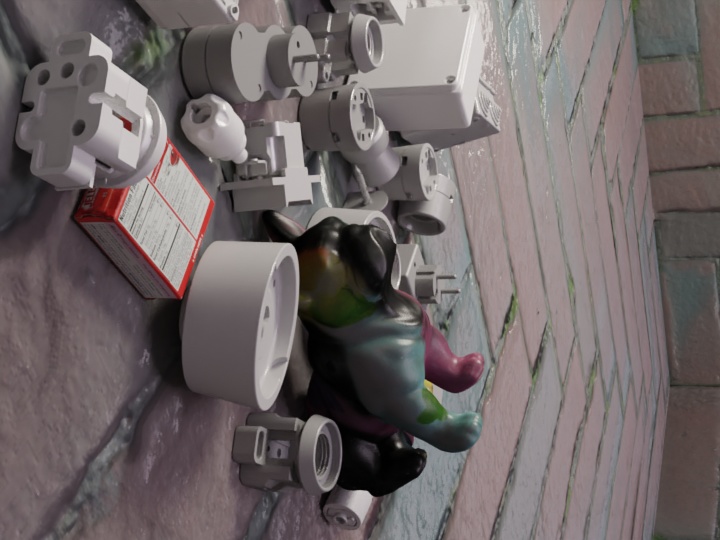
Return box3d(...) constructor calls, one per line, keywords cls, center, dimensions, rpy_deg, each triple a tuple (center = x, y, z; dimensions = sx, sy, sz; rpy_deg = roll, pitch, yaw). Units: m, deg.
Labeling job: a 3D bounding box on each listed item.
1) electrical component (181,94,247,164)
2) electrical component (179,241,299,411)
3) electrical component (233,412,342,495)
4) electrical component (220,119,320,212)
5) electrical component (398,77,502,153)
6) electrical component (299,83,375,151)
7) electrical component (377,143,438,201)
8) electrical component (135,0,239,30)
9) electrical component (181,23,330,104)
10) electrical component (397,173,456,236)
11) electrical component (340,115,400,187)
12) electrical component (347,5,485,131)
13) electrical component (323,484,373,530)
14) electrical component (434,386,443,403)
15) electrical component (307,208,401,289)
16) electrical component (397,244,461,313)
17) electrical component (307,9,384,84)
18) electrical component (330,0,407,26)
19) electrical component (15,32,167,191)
box3d(cls="electrical component", center=(-0.092, -0.089, 0.716), dimensions=(0.061, 0.035, 0.035), rpy_deg=(49, 44, -61))
box3d(cls="electrical component", center=(-0.081, 0.032, 0.691), dimensions=(0.108, 0.060, 0.108), rpy_deg=(8, 90, -82))
box3d(cls="electrical component", center=(-0.049, 0.133, 0.782), dimensions=(0.078, 0.057, 0.058), rpy_deg=(43, 50, -61))
box3d(cls="electrical component", center=(-0.065, -0.076, 0.775), dimensions=(0.081, 0.042, 0.063), rpy_deg=(-17, 101, -68))
box3d(cls="electrical component", center=(0.089, -0.158, 1.089), dimensions=(0.100, 0.100, 0.048), rpy_deg=(15, 62, -67))
box3d(cls="electrical component", center=(-0.019, -0.124, 0.883), dimensions=(0.055, 0.047, 0.055), rpy_deg=(-1, 90, -68))
box3d(cls="electrical component", center=(0.045, -0.093, 1.041), dimensions=(0.055, 0.047, 0.055), rpy_deg=(-1, 90, -68))
box3d(cls="electrical component", center=(-0.107, -0.202, 0.649), dimensions=(0.061, 0.061, 0.096), rpy_deg=(47, 46, -59))
box3d(cls="electrical component", center=(-0.058, -0.145, 0.751), dimensions=(0.138, 0.074, 0.052), rpy_deg=(-27, 114, -66))
box3d(cls="electrical component", center=(0.066, -0.066, 1.085), dimensions=(0.055, 0.055, 0.047), rpy_deg=(52, 45, -56))
box3d(cls="electrical component", center=(0.006, -0.107, 0.949), dimensions=(0.055, 0.045, 0.045), rpy_deg=(60, 35, -49))
box3d(cls="electrical component", center=(0.052, -0.184, 0.983), dimensions=(0.056, 0.109, 0.108), rpy_deg=(65, 32, -51))
box3d(cls="electrical component", center=(-0.005, 0.187, 0.912), dimensions=(0.065, 0.044, 0.044), rpy_deg=(-60, 143, -44))
box3d(cls="electrical component", center=(0.043, 0.107, 1.024), dimensions=(0.099, 0.048, 0.099), rpy_deg=(50, 44, -58))
box3d(cls="electrical component", center=(0.000, 0.000, 0.906), dimensions=(0.108, 0.060, 0.108), rpy_deg=(-1, 90, -68))
box3d(cls="electrical component", center=(0.058, 0.014, 1.027), dimensions=(0.047, 0.077, 0.065), rpy_deg=(-69, 149, -44))
box3d(cls="electrical component", center=(-0.013, -0.186, 0.891), dimensions=(0.048, 0.055, 0.066), rpy_deg=(45, 47, -60))
box3d(cls="electrical component", center=(0.002, -0.317, 0.930), dimensions=(0.105, 0.060, 0.186), rpy_deg=(44, 49, -60))
box3d(cls="electrical component", center=(-0.139, -0.076, 0.567), dimensions=(0.057, 0.058, 0.078), rpy_deg=(35, 57, -60))
